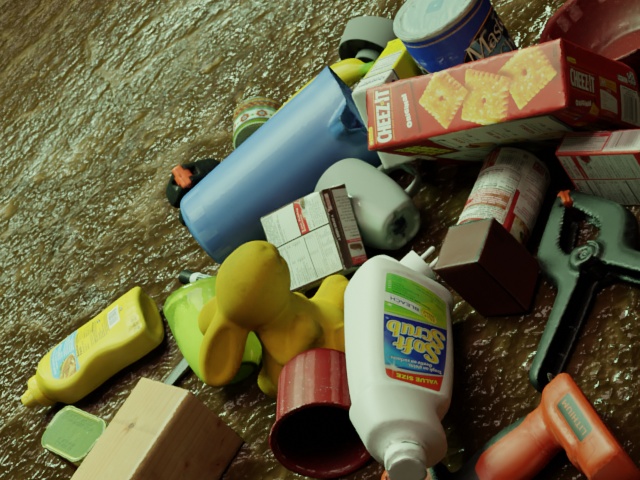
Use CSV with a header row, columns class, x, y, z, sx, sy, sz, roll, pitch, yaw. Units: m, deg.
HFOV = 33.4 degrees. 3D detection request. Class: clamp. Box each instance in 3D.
class,x,y,z,sx,sy,sz,roll,pitch,yaw
clamp,-0.137,-0.071,1.322,0.120,0.039,0.171,-41,-8,-4
clamp,0.227,0.030,0.911,0.165,0.036,0.210,-37,29,15

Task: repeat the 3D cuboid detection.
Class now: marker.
class,x,y,z,sx,sy,sz,roll,pitch,yaw
marker,-0.130,0.051,1.262,0.121,0.020,0.020,9,56,49

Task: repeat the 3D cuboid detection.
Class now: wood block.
class,x,y,z,sx,sy,sz,roll,pitch,yaw
wood block,-0.178,0.245,1.017,0.091,0.090,0.206,5,54,49

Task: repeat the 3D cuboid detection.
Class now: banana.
class,x,y,z,sx,sy,sz,roll,pitch,yaw
banana,-0.017,-0.165,1.310,0.198,0.037,0.069,-39,13,3

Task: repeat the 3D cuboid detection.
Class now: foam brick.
class,x,y,z,sx,sy,sz,roll,pitch,yaw
foam brick,0.151,0.025,0.954,0.051,0.078,0.053,-15,42,47

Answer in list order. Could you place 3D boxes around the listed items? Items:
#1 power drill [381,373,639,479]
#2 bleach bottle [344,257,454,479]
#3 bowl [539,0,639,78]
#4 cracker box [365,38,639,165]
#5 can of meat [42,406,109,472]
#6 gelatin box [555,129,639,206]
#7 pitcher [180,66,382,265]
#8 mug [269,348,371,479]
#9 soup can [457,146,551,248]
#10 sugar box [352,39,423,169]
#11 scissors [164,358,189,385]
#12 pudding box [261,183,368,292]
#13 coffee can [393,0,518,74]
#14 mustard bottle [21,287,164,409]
class,x,y,z,sx,sy,sz,roll,pitch,yaw
power drill,0.139,0.196,0.785,0.188,0.057,0.184,-35,33,8
bleach bottle,0.070,0.111,0.874,0.068,0.102,0.251,-56,15,24
bowl,0.309,-0.210,1.092,0.162,0.055,0.162,-27,33,19
cracker box,0.176,-0.127,1.028,0.214,0.163,0.072,-8,82,39
can of meat,-0.229,0.221,1.102,0.102,0.084,0.057,7,56,48
gelatin box,0.265,-0.064,0.952,0.089,0.073,0.030,2,53,47
pitcher,-0.037,-0.077,1.236,0.243,0.149,0.145,-38,48,10
mug,0.014,0.150,0.949,0.117,0.093,0.081,-2,35,1
soup can,0.173,-0.031,1.010,0.069,0.068,0.102,-5,46,41
sugar box,0.090,-0.156,1.170,0.048,0.093,0.176,-18,21,22
scissors,-0.114,0.115,1.171,0.096,0.016,0.201,16,71,38
pudding box,-0.007,0.001,1.114,0.039,0.090,0.114,-13,-8,-39
coffee can,0.158,-0.204,1.160,0.103,0.140,0.103,-26,36,20
mustard bottle,-0.276,0.140,1.266,0.192,0.058,0.096,-35,34,8
